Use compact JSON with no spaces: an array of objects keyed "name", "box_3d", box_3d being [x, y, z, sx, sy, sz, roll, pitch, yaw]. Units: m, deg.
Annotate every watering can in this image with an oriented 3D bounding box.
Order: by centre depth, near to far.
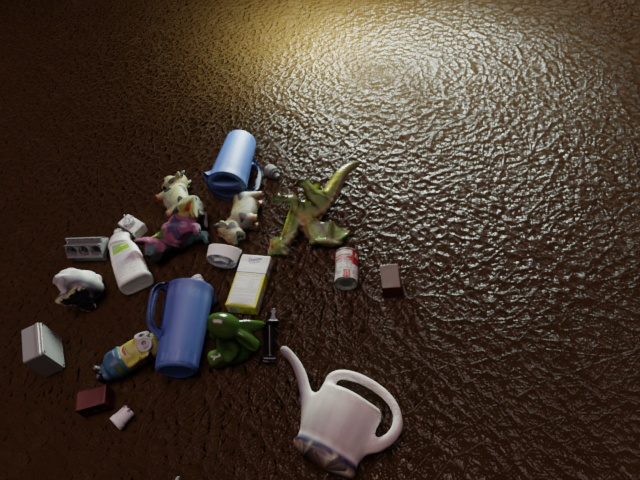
[{"name":"watering can","box_3d":[0.013,0.396,1.191,0.349,0.101,0.228,20,58,23]}]

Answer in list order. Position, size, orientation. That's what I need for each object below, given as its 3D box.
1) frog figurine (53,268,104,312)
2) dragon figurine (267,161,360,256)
[{"name":"frog figurine","box_3d":[-0.721,0.122,1.536,0.137,0.120,0.162,3,34,-30]},{"name":"dragon figurine","box_3d":[0.005,-0.081,1.600,0.412,0.120,0.246,-29,70,-11]}]
